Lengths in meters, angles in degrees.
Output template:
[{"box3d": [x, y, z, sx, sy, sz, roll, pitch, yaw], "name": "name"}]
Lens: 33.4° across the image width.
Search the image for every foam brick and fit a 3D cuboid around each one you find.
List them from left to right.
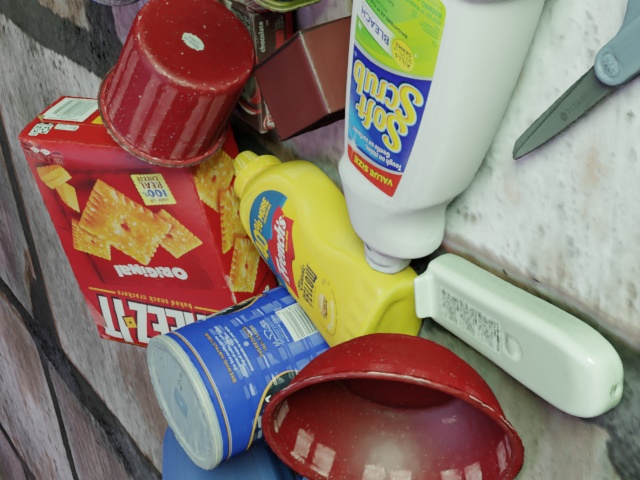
[{"box3d": [0.002, -0.099, 0.654, 0.078, 0.052, 0.051, -18, 93, 65], "name": "foam brick"}]

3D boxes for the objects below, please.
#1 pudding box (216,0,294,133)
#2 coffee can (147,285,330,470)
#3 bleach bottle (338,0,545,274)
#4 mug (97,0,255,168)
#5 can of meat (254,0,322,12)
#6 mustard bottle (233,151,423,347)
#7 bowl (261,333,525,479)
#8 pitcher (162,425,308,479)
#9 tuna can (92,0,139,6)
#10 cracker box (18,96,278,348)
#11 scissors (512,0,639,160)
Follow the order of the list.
[{"box3d": [-0.061, -0.139, 0.758, 0.114, 0.039, 0.090, 40, 142, 44], "name": "pudding box"}, {"box3d": [-0.042, 0.093, 0.788, 0.103, 0.140, 0.103, 43, 145, 41], "name": "coffee can"}, {"box3d": [0.056, -0.067, 0.568, 0.103, 0.068, 0.251, 51, 152, 32], "name": "bleach bottle"}, {"box3d": [-0.092, -0.118, 0.708, 0.082, 0.093, 0.117, 128, 149, -53], "name": "mug"}, {"box3d": [-0.021, -0.199, 0.618, 0.102, 0.057, 0.084, 61, 151, 14], "name": "can of meat"}, {"box3d": [-0.005, 0.001, 0.740, 0.192, 0.058, 0.096, 50, 150, 33], "name": "mustard bottle"}, {"box3d": [0.047, 0.106, 0.667, 0.162, 0.162, 0.055, 105, 178, -51], "name": "bowl"}, {"box3d": [-0.068, 0.221, 0.910, 0.243, 0.149, 0.145, -120, 17, -68], "name": "pitcher"}, {"box3d": [-0.158, -0.225, 0.825, 0.034, 0.086, 0.086, 0, 110, 64], "name": "tuna can"}, {"box3d": [-0.131, -0.004, 0.856, 0.164, 0.072, 0.213, 8, 130, 28], "name": "cracker box"}, {"box3d": [0.127, -0.097, 0.457, 0.202, 0.016, 0.096, -14, 96, 64], "name": "scissors"}]
